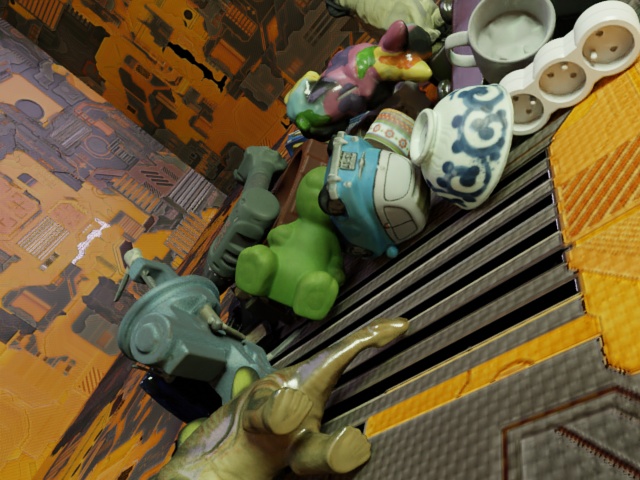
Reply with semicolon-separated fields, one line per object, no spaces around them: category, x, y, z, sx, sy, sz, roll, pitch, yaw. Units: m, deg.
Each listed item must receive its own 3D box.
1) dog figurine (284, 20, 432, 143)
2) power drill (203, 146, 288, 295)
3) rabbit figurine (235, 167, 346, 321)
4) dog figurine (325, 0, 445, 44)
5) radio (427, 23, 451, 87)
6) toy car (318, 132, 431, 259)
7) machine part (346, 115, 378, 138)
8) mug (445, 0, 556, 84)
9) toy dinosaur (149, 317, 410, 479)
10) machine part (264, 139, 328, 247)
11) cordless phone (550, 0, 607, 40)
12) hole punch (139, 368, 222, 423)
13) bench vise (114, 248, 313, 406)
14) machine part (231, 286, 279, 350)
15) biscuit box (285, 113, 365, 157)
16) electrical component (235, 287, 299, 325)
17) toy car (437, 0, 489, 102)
dog figurine;0.063;-0.234;0.785;0.191;0.108;0.219;-39;15;-22
power drill;-0.124;-0.035;0.848;0.232;0.086;0.207;-49;17;48
rabbit figurine;-0.001;-0.002;0.660;0.170;0.121;0.159;-70;-19;6
dog figurine;0.101;-0.382;0.867;0.121;0.190;0.172;-43;14;31
radio;0.217;-0.312;0.864;0.131;0.073;0.230;-47;15;18
toy car;0.067;-0.048;0.581;0.103;0.161;0.109;0;63;22
machine part;0.062;-0.153;0.943;0.079;0.079;0.243;-57;15;-23
mug;0.195;-0.204;0.583;0.110;0.080;0.107;-9;-11;21
toy dinosaur;-0.100;0.225;0.456;0.471;0.105;0.198;-43;6;-5
machine part;-0.028;-0.048;0.850;0.201;0.087;0.201;-68;14;-3
cordless phone;0.220;-0.310;0.595;0.088;0.184;0.147;-49;25;25
hole punch;-0.168;0.188;0.699;0.092;0.142;0.116;-48;4;27
bench vise;-0.150;0.093;0.626;0.241;0.223;0.129;42;103;32
machine part;-0.100;0.114;0.787;0.084;0.039;0.139;-48;37;18
biscuit box;0.034;-0.207;1.050;0.203;0.062;0.059;-20;25;17
electrical component;-0.066;0.077;0.727;0.045;0.102;0.078;-41;27;24
toy car;0.202;-0.260;0.702;0.089;0.053;0.202;-17;60;46
